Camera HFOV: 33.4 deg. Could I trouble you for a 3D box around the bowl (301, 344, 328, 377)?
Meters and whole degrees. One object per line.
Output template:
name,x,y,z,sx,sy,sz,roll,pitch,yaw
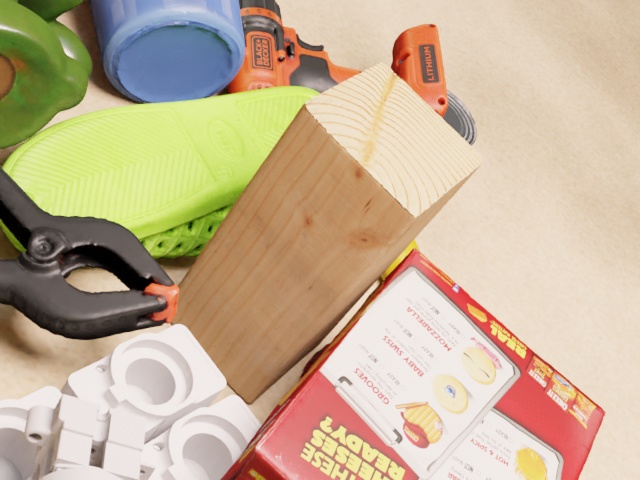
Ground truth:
bowl,0.066,0.121,0.729,0.162,0.055,0.162,20,44,-21

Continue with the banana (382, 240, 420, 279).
banana,0.064,-0.007,0.857,0.069,0.037,0.198,11,48,-25

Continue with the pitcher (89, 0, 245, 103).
pitcher,-0.141,-0.230,0.849,0.145,0.149,0.243,55,18,-56

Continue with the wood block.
wood block,-0.005,0.000,0.671,0.090,0.206,0.090,46,42,8

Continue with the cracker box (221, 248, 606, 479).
cracker box,0.059,0.124,0.621,0.164,0.072,0.213,41,41,2

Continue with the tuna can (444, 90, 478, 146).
tuna can,0.099,-0.105,0.974,0.086,0.034,0.086,20,44,-20

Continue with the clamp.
clamp,-0.170,0.019,0.619,0.171,0.039,0.120,24,61,9

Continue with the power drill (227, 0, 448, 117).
power drill,0.008,-0.156,0.903,0.187,0.057,0.184,4,62,-15
